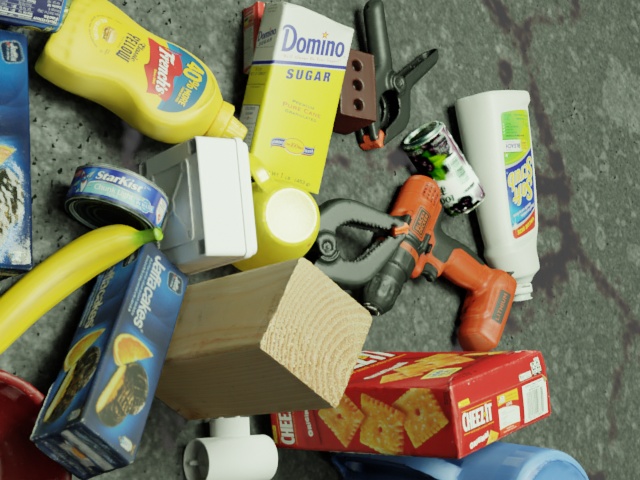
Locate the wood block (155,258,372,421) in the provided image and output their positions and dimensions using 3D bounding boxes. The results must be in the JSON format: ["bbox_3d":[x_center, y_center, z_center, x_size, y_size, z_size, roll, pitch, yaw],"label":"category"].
[{"bbox_3d":[-0.067,0.089,0.910,0.090,0.207,0.090,41,56,-27],"label":"wood block"}]

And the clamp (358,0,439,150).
[{"bbox_3d":[0.072,-0.185,1.205,0.120,0.039,0.171,38,58,-27],"label":"clamp"}]

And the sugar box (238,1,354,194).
[{"bbox_3d":[-0.028,-0.142,1.075,0.093,0.048,0.176,13,90,-38],"label":"sugar box"}]

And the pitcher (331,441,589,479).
[{"bbox_3d":[0.131,0.245,1.019,0.148,0.243,0.145,-12,90,-35],"label":"pitcher"}]

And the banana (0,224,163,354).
[{"bbox_3d":[-0.223,0.039,0.879,0.197,0.070,0.037,-39,107,-23],"label":"banana"}]

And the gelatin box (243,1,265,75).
[{"bbox_3d":[-0.038,-0.201,1.121,0.089,0.030,0.073,11,71,-39],"label":"gelatin box"}]

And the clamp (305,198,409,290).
[{"bbox_3d":[-0.007,0.001,1.073,0.209,0.036,0.164,-21,92,-27],"label":"clamp"}]

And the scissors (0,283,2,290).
[{"bbox_3d":[-0.324,0.100,0.815,0.201,0.016,0.096,-14,91,-41],"label":"scissors"}]

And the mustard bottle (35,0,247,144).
[{"bbox_3d":[-0.151,-0.141,0.960,0.191,0.058,0.096,30,48,-15],"label":"mustard bottle"}]

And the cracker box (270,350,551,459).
[{"bbox_3d":[0.082,0.148,1.003,0.163,0.214,0.072,-10,94,-49],"label":"cracker box"}]

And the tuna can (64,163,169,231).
[{"bbox_3d":[-0.177,-0.031,0.925,0.086,0.086,0.033,31,63,-31],"label":"tuna can"}]

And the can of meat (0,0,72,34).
[{"bbox_3d":[-0.265,-0.211,0.883,0.083,0.102,0.057,3,113,-43],"label":"can of meat"}]

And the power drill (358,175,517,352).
[{"bbox_3d":[0.132,0.046,1.190,0.187,0.057,0.184,42,56,-26],"label":"power drill"}]

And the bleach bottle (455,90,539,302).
[{"bbox_3d":[0.227,-0.052,1.293,0.102,0.068,0.251,-9,89,-48],"label":"bleach bottle"}]

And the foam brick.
[{"bbox_3d":[0.025,-0.161,1.151,0.052,0.051,0.078,7,76,-39],"label":"foam brick"}]

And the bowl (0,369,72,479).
[{"bbox_3d":[-0.274,0.179,0.812,0.161,0.055,0.162,11,73,-39],"label":"bowl"}]
